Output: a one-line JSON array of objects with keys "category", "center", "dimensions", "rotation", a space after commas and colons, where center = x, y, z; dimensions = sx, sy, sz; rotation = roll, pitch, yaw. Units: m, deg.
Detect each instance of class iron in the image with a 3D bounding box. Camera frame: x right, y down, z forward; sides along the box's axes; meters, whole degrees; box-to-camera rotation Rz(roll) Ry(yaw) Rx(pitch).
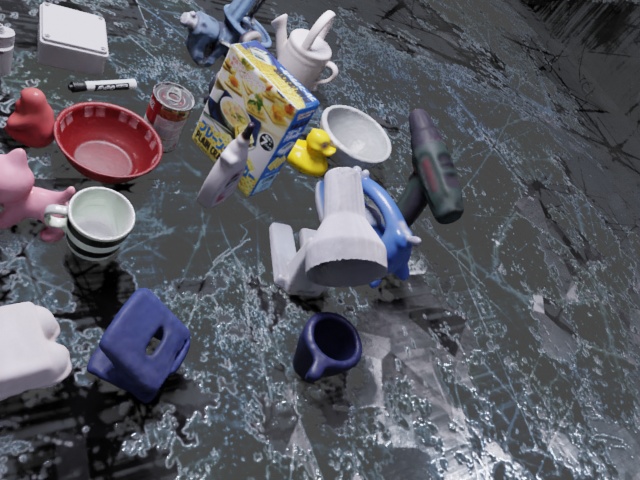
[{"category": "iron", "center": [0.083, -0.047, 1.037], "dimensions": [0.119, 0.141, 0.258], "rotation": [-11, 60, -40]}]

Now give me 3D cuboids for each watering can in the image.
[{"category": "watering can", "center": [-0.032, -0.417, 1.244], "dimensions": [0.173, 0.193, 0.101], "rotation": [23, 44, -16]}]

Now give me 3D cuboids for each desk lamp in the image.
[{"category": "desk lamp", "center": [0.008, 0.003, 0.887], "dimensions": [0.118, 0.213, 0.203], "rotation": [10, 49, -27]}]

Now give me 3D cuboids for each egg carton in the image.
[{"category": "egg carton", "center": [-0.361, 0.129, 0.630], "dimensions": [0.151, 0.069, 0.107], "rotation": [-11, 61, -40]}]

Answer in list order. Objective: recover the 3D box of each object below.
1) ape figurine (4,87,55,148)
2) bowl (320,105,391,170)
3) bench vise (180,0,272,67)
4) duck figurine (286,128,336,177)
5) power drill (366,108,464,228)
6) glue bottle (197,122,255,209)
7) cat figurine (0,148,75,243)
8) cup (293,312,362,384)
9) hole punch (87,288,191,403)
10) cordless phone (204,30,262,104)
[{"category": "ape figurine", "center": [-0.425, -0.187, 0.847], "dimensions": [0.076, 0.092, 0.078], "rotation": [45, 42, 8]}, {"category": "bowl", "center": [0.063, -0.203, 1.210], "dimensions": [0.168, 0.074, 0.167], "rotation": [19, 45, -20]}, {"category": "bench vise", "center": [-0.165, -0.443, 1.157], "dimensions": [0.121, 0.219, 0.208], "rotation": [49, 43, 12]}, {"category": "duck figurine", "center": [-0.018, -0.184, 1.130], "dimensions": [0.105, 0.086, 0.077], "rotation": [31, 42, -8]}, {"category": "power drill", "center": [0.180, -0.106, 1.105], "dimensions": [0.076, 0.208, 0.229], "rotation": [-1, 54, -35]}, {"category": "glue bottle", "center": [-0.143, -0.126, 0.927], "dimensions": [0.037, 0.173, 0.078], "rotation": [39, 42, 1]}, {"category": "cat figurine", "center": [-0.386, -0.066, 0.748], "dimensions": [0.128, 0.117, 0.067], "rotation": [15, 46, -23]}, {"category": "cup", "center": [-0.003, 0.172, 0.819], "dimensions": [0.092, 0.095, 0.118], "rotation": [36, 42, -2]}, {"category": "hole punch", "center": [-0.216, 0.129, 0.713], "dimensions": [0.101, 0.091, 0.109], "rotation": [31, 42, -7]}, {"category": "cordless phone", "center": [-0.133, -0.321, 1.097], "dimensions": [0.094, 0.185, 0.148], "rotation": [41, 42, 4]}]
